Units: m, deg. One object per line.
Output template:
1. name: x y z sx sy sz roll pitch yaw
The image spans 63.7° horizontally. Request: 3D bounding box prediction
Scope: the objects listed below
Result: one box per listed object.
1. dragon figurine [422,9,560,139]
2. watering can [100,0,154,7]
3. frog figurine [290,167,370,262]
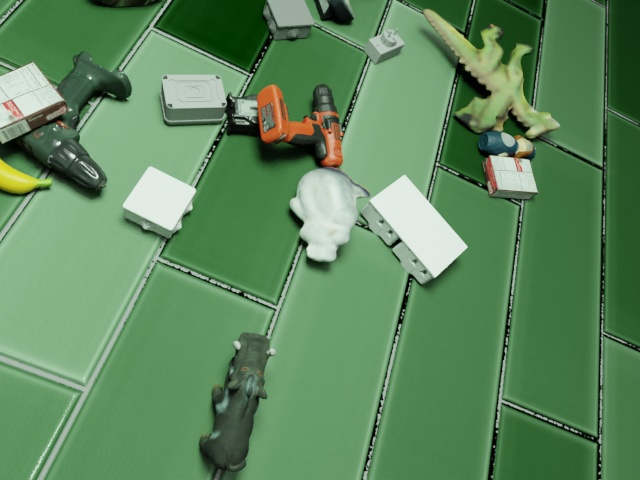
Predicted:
1. dragon figurine: 0.393 -0.372 1.231 0.409 0.120 0.247 24 68 -7
2. watering can: -0.368 -0.591 1.054 0.350 0.102 0.227 -15 73 -24
3. frog figurine: 0.003 -0.047 0.929 0.138 0.120 0.162 18 66 26
